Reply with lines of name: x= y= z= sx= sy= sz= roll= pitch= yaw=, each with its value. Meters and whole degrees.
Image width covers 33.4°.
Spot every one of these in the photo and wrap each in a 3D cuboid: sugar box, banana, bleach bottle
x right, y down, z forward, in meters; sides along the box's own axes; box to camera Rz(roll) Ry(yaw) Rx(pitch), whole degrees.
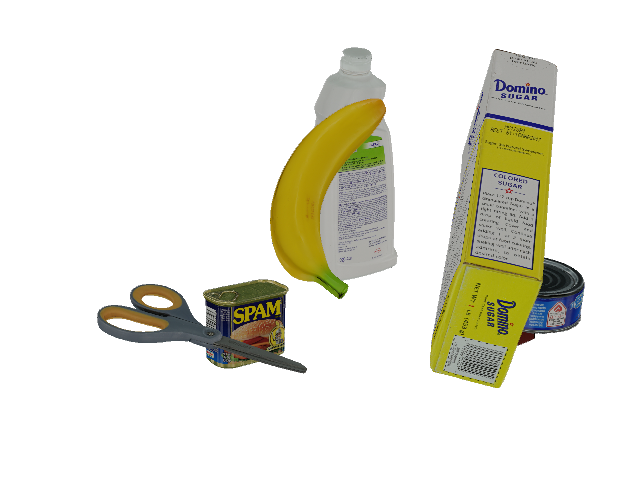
sugar box: x=0.099 y=-0.016 z=0.595 sx=0.048 sy=0.176 sz=0.093 roll=15 pitch=-42 yaw=4
banana: x=0.002 y=-0.040 z=0.819 sx=0.069 sy=0.197 sz=0.037 roll=17 pitch=-35 yaw=-5
bleach bottle: x=0.039 y=-0.083 z=1.139 sx=0.102 sy=0.251 sz=0.068 roll=-14 pitch=34 yaw=-27

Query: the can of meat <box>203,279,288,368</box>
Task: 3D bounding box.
can of meat: x=-0.089 y=0.099 z=1.275 sx=0.101 sy=0.084 sz=0.058 roll=-10 pitch=19 yaw=-37

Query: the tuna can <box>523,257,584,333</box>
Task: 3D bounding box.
tuna can: x=0.171 y=0.042 z=0.871 sx=0.086 sy=0.034 sz=0.086 roll=2 pitch=22 yaw=-1

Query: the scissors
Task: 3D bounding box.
scissors: x=-0.107 y=0.080 z=1.005 sx=0.202 sy=0.016 sz=0.096 roll=9 pitch=30 yaw=2

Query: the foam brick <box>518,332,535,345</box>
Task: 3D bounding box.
foam brick: x=0.183 y=0.063 z=1.073 sx=0.053 sy=0.078 sz=0.051 roll=12 pitch=18 yaw=40
